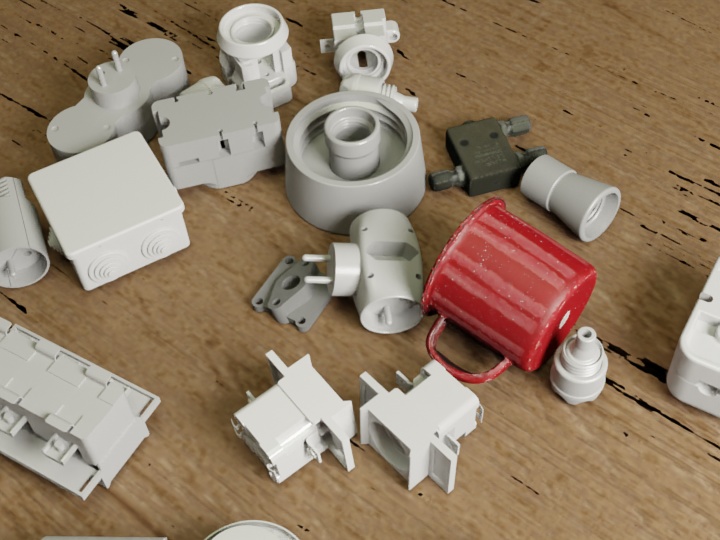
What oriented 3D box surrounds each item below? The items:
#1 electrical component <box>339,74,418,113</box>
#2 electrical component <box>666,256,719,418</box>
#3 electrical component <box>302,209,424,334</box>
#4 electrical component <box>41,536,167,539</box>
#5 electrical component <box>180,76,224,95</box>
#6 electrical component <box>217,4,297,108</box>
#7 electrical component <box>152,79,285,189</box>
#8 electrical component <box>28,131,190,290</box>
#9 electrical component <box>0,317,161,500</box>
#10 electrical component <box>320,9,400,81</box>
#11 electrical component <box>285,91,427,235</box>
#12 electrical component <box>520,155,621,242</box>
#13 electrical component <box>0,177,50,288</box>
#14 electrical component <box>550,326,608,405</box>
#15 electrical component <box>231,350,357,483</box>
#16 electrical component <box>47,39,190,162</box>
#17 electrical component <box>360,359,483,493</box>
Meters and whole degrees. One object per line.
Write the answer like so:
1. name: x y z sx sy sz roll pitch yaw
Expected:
1. electrical component: 0.015 -0.135 0.850 0.061 0.035 0.035 10 54 8
2. electrical component: 0.236 0.043 0.684 0.054 0.059 0.095 23 58 20
3. electrical component: 0.000 0.000 0.737 0.079 0.043 0.077 2 52 -11
4. electrical component: -0.142 0.175 0.617 0.081 0.043 0.043 0 53 3
5. electrical component: -0.133 -0.126 0.852 0.061 0.035 0.035 -35 59 -18
6. electrical component: -0.085 -0.178 0.874 0.058 0.057 0.078 -26 56 -15
7. electrical component: -0.106 -0.100 0.817 0.089 0.055 0.050 -14 53 -7
8. electrical component: -0.181 -0.042 0.782 0.100 0.048 0.099 -25 55 -15
9. electrical component: -0.201 0.080 0.681 0.121 0.063 0.078 23 58 20
10. electrical component: 0.001 -0.181 0.879 0.066 0.048 0.055 -6 45 -1
11. electrical component: -0.005 -0.086 0.797 0.108 0.060 0.108 -2 53 2
12. electrical component: 0.149 -0.055 0.777 0.044 0.044 0.065 -37 55 -22
13. electrical component: -0.255 -0.031 0.781 0.043 0.043 0.081 -18 54 -10
14. electrical component: 0.139 0.057 0.678 0.035 0.061 0.035 -2 53 2
15. electrical component: -0.042 0.095 0.674 0.064 0.042 0.081 -35 58 -17
16. electrical component: -0.189 -0.137 0.838 0.052 0.073 0.138 24 58 20
17. electrical component: 0.038 0.093 0.670 0.064 0.042 0.081 -35 59 -23
